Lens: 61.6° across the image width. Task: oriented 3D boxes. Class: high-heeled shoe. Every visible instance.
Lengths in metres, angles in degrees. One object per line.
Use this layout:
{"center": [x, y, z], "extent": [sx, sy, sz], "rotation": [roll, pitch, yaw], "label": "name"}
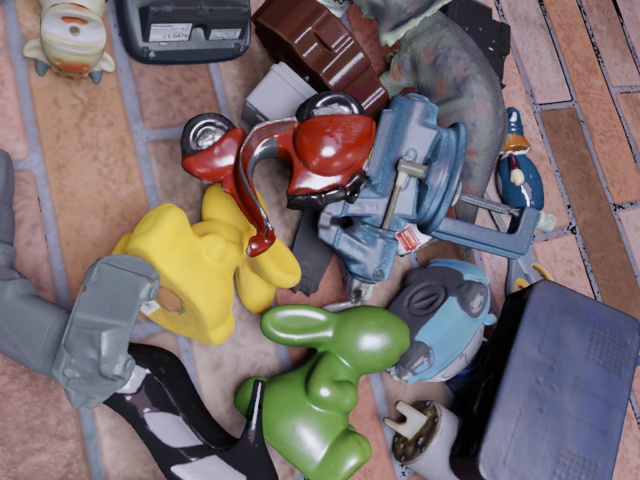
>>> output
{"center": [-0.152, 0.170, 0.465], "extent": [0.249, 0.086, 0.145], "rotation": [11, 83, 8], "label": "high-heeled shoe"}

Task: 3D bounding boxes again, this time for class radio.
{"center": [0.232, 0.162, 0.549], "extent": [0.131, 0.073, 0.229], "rotation": [27, 66, 1], "label": "radio"}

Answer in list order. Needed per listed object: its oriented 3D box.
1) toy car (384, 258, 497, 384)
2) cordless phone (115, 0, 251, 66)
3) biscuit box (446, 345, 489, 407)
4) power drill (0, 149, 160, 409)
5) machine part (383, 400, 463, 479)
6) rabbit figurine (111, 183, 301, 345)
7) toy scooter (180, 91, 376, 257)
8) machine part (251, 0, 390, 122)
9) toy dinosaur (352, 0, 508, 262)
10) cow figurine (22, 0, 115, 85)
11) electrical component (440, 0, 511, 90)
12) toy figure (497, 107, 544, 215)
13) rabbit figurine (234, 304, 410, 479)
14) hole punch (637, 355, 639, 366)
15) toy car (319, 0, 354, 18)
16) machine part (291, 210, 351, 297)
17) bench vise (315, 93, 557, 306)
{"center": [0.134, 0.104, 0.610], "extent": [0.161, 0.109, 0.102], "rotation": [-49, 118, -18], "label": "toy car"}
{"center": [-0.163, -0.293, 0.608], "extent": [0.146, 0.088, 0.184], "rotation": [-12, 70, -26], "label": "cordless phone"}
{"center": [0.244, 0.218, 0.648], "extent": [0.202, 0.063, 0.059], "rotation": [49, 61, -6], "label": "biscuit box"}
{"center": [-0.236, 0.034, 0.424], "extent": [0.207, 0.086, 0.232], "rotation": [9, 77, 16], "label": "power drill"}
{"center": [0.169, 0.253, 0.597], "extent": [0.243, 0.079, 0.079], "rotation": [36, 65, -13], "label": "machine part"}
{"center": [-0.097, 0.005, 0.528], "extent": [0.162, 0.122, 0.173], "rotation": [34, 46, -10], "label": "rabbit figurine"}
{"center": [-0.029, -0.057, 0.489], "extent": [0.184, 0.075, 0.135], "rotation": [-11, 75, -8], "label": "toy scooter"}
{"center": [0.000, -0.189, 0.588], "extent": [0.056, 0.179, 0.179], "rotation": [-44, 96, 0], "label": "machine part"}
{"center": [0.152, -0.168, 0.641], "extent": [0.131, 0.192, 0.404], "rotation": [-27, 87, -26], "label": "toy dinosaur"}
{"center": [-0.248, -0.245, 0.534], "extent": [0.085, 0.127, 0.195], "rotation": [0, 62, -25], "label": "cow figurine"}
{"center": [0.213, -0.283, 0.775], "extent": [0.115, 0.058, 0.134], "rotation": [14, 71, -22], "label": "electrical component"}
{"center": [0.272, -0.111, 0.751], "extent": [0.058, 0.064, 0.154], "rotation": [-10, 78, -2], "label": "toy figure"}
{"center": [0.009, 0.130, 0.538], "extent": [0.159, 0.121, 0.170], "rotation": [39, 79, 13], "label": "rabbit figurine"}
{"center": [0.323, 0.142, 0.680], "extent": [0.142, 0.116, 0.092], "rotation": [-9, 72, -26], "label": "hole punch"}
{"center": [-0.042, -0.350, 0.668], "extent": [0.201, 0.073, 0.056], "rotation": [23, 67, -17], "label": "toy car"}
{"center": [-0.001, -0.002, 0.612], "extent": [0.084, 0.039, 0.139], "rotation": [34, 63, -18], "label": "machine part"}
{"center": [0.122, -0.026, 0.558], "extent": [0.241, 0.129, 0.223], "rotation": [15, 85, -4], "label": "bench vise"}
